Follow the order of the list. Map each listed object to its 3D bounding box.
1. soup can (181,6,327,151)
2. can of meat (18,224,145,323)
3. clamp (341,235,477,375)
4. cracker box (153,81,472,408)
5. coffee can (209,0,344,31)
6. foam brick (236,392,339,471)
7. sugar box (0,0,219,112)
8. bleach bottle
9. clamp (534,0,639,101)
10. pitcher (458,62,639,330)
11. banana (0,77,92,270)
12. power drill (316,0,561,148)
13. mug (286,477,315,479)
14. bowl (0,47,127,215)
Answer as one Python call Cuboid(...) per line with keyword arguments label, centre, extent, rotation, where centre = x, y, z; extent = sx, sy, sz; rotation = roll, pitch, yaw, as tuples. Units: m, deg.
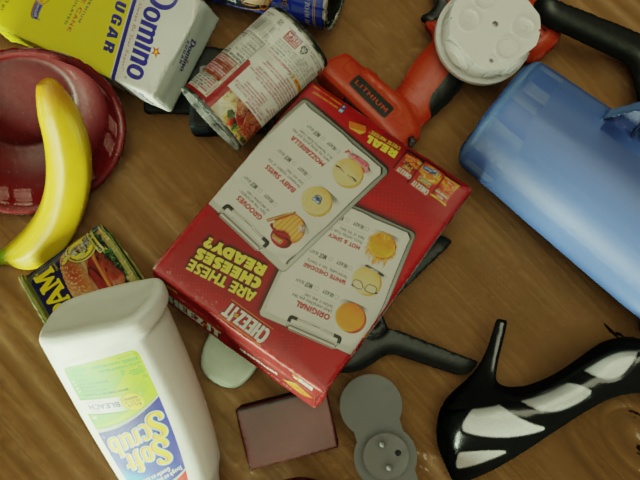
Cuboid(label="soup can", centre=(-0.053, -0.131, 0.863), extent=(0.102, 0.068, 0.068), rotation=(-44, 87, -5))
Cuboid(label="can of meat", centre=(-0.188, 0.047, 0.888), extent=(0.084, 0.057, 0.102), rotation=(-36, 57, -5))
Cuboid(label="clamp", centre=(0.047, 0.058, 0.907), extent=(0.171, 0.039, 0.120), rotation=(-2, 78, -10))
Cuboid(label="cracker box", centre=(-0.006, 0.001, 0.863), extent=(0.164, 0.072, 0.213), rotation=(35, 69, 8))
Cuboid(label="coffee can", centre=(-0.047, -0.242, 0.895), extent=(0.140, 0.103, 0.103), rotation=(15, 86, 7))
Cuboid(label="foam brick", centre=(-0.026, 0.156, 0.895), extent=(0.078, 0.053, 0.051), rotation=(-15, 86, 0))
Cuboid(label="sugar box", centre=(-0.183, -0.185, 0.903), extent=(0.176, 0.048, 0.093), rotation=(24, 85, 21))
Cuboid(label="bleach bottle", centre=(-0.123, 0.155, 0.844), extent=(0.103, 0.068, 0.251), rotation=(-13, 117, 18))
Cuboid(label="clamp", centre=(0.300, -0.172, 0.920), extent=(0.164, 0.036, 0.210), rotation=(-45, 97, -17))
Cuboid(label="pitcher", centre=(0.243, -0.042, 0.869), extent=(0.243, 0.145, 0.149), rotation=(39, 89, 6))
Cuboid(label="banana", centre=(-0.224, -0.042, 0.882), extent=(0.069, 0.037, 0.198), rotation=(8, 125, -31))
Cuboid(label="power drill", centre=(0.087, -0.182, 0.919), extent=(0.187, 0.057, 0.184), rotation=(-44, 87, -3))
Cuboid(label="mug", centre=(-0.027, 0.245, 0.873), extent=(0.117, 0.081, 0.093), rotation=(-28, 86, -3))
Cuboid(label="bowl", centre=(-0.246, -0.100, 0.889), extent=(0.162, 0.162, 0.055), rotation=(-22, 42, -2))
